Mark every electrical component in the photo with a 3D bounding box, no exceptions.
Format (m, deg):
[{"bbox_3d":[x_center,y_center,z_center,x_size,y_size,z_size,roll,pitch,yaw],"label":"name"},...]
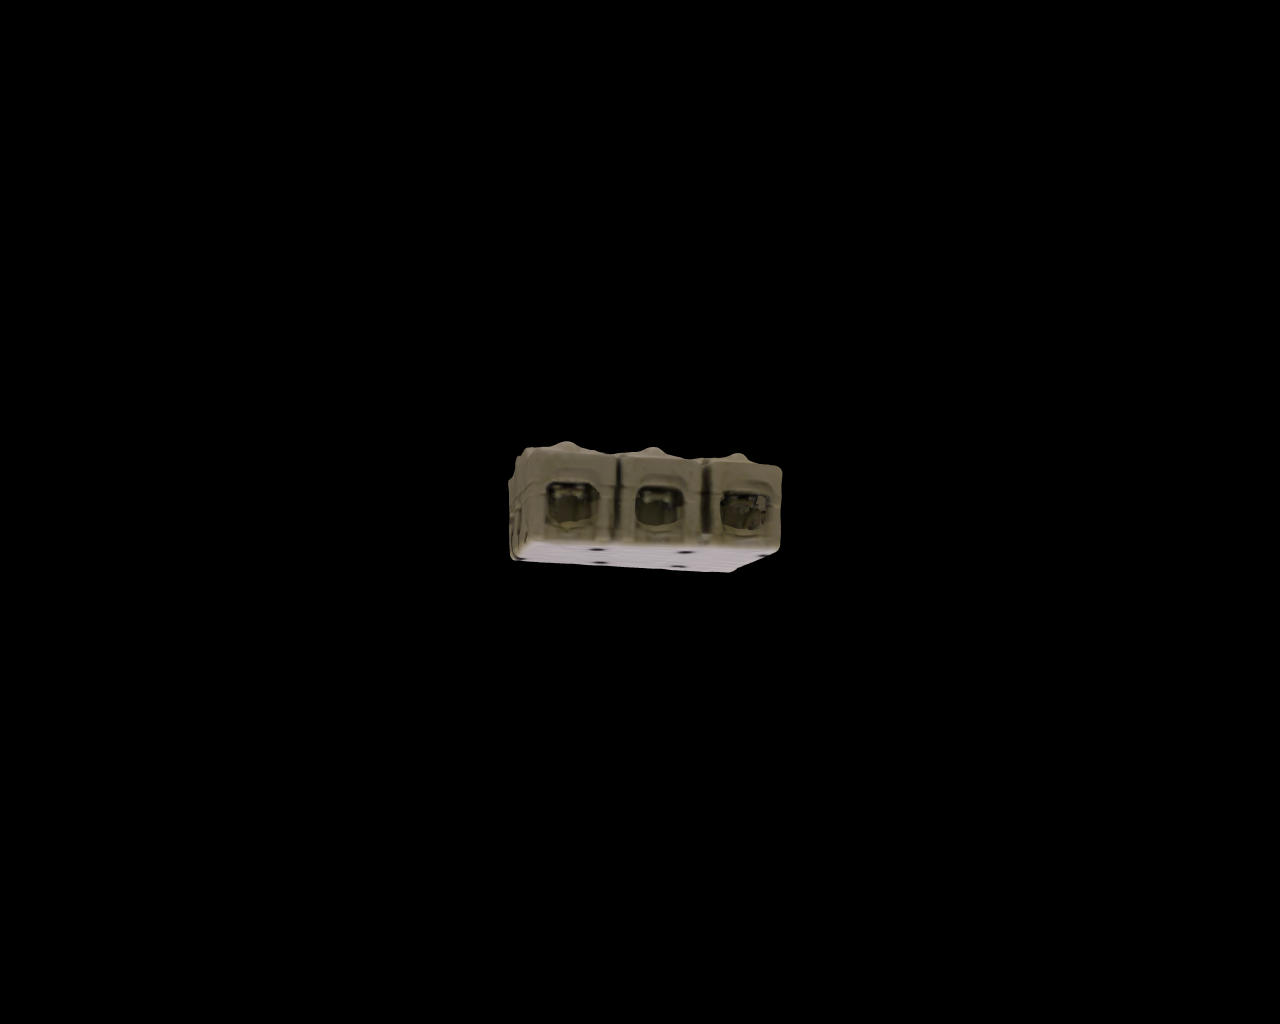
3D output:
[{"bbox_3d":[0.001,-0.003,0.650,0.150,0.061,0.089,3,-11,-16],"label":"electrical component"}]
